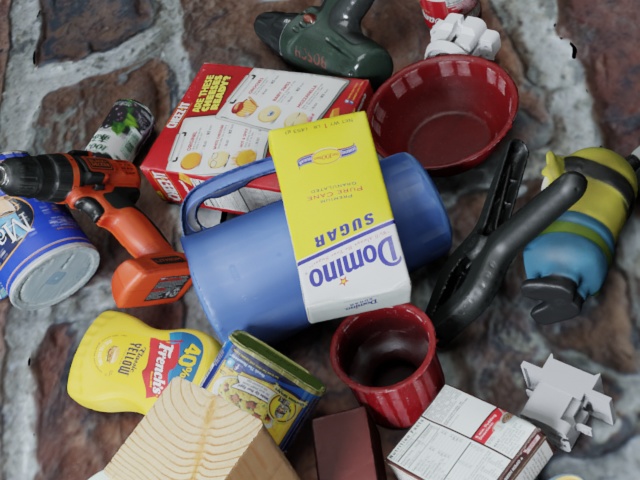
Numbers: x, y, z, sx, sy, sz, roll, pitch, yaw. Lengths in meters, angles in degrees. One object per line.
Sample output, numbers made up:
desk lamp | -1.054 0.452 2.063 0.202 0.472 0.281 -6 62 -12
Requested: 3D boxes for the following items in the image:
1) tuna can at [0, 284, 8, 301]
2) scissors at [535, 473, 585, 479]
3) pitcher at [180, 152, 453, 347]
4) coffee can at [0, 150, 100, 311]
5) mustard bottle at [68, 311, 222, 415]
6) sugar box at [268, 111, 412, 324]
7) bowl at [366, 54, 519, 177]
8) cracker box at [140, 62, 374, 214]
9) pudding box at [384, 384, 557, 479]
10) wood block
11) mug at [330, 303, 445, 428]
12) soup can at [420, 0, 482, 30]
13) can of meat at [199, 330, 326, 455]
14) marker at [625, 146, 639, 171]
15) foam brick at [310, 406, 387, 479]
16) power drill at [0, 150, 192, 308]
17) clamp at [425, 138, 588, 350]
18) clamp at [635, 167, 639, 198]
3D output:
tuna can | -0.375 0.033 1.194 0.086 0.033 0.086 -10 50 12
scissors | 0.125 0.243 0.855 0.201 0.016 0.096 -34 48 -8
pitcher | -0.007 0.001 1.016 0.242 0.149 0.145 -25 43 -4
coffee can | -0.313 -0.010 1.133 0.102 0.103 0.140 -35 70 -9
mustard bottle | -0.142 0.130 1.015 0.192 0.058 0.096 10 63 26
sugar box | 0.016 -0.022 0.938 0.093 0.048 0.176 -13 64 -2
bowl | 0.130 -0.119 1.114 0.162 0.055 0.162 -10 51 12
cracker box | -0.062 -0.106 1.166 0.214 0.072 0.164 10 57 27
pudding box | 0.122 0.177 0.878 0.090 0.039 0.114 -48 35 -18
wood block | -0.068 0.208 0.828 0.090 0.206 0.090 21 62 32
mug | 0.060 0.105 0.945 0.093 0.081 0.117 -27 49 -2
soup can | 0.143 -0.293 1.216 0.068 0.102 0.068 -10 51 12
can of meat | -0.056 0.139 0.931 0.102 0.057 0.084 32 96 3
marker | 0.332 -0.097 1.046 0.121 0.020 0.020 -38 50 -11
foam brick | 0.026 0.191 0.909 0.051 0.053 0.078 -15 49 9
power drill | -0.219 -0.017 1.082 0.188 0.184 0.057 51 118 22
clamp | 0.153 0.003 0.969 0.210 0.036 0.164 -57 15 16
clamp | 0.343 -0.008 0.954 0.120 0.039 0.171 -17 50 32
